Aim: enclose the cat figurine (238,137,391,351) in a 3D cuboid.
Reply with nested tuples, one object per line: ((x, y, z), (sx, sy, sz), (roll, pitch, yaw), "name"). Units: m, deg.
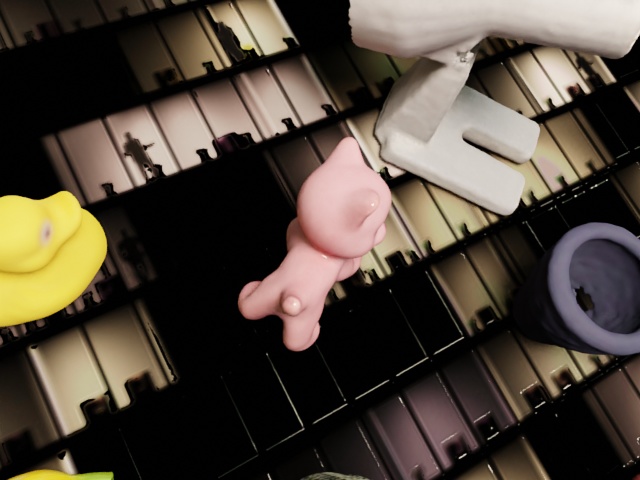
((0.004, 0.001, 0.382), (0.067, 0.117, 0.128), (31, 67, -1), "cat figurine")

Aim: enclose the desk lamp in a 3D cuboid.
((0.108, -0.137, 0.402), (0.203, 0.213, 0.118), (25, 67, -3), "desk lamp")

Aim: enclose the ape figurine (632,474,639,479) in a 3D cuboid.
((0.254, 0.197, 0.385), (0.078, 0.092, 0.076), (17, 68, -7), "ape figurine")

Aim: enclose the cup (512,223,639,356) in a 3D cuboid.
((0.198, 0.050, 0.422), (0.118, 0.095, 0.092), (29, 67, -2), "cup")

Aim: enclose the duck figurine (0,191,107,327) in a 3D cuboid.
((-0.188, 0.006, 0.353), (0.105, 0.086, 0.077), (-33, 81, -21), "duck figurine")
